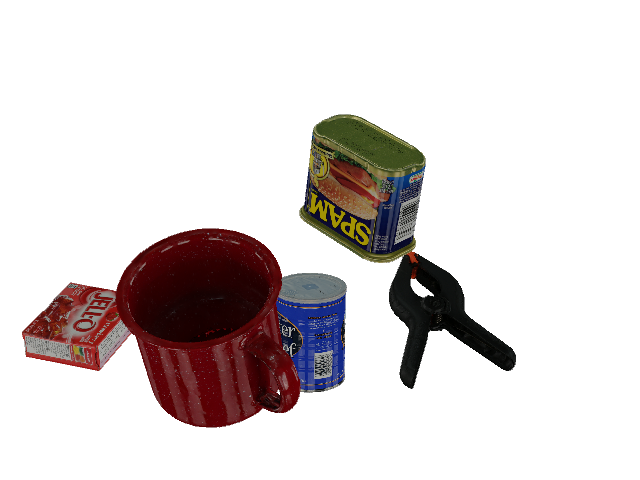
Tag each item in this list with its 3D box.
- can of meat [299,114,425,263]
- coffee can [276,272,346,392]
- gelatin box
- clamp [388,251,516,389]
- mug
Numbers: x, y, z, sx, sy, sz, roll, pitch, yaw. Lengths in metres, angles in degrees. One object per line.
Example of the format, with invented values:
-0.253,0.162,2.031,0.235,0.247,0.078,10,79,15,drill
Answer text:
0.034,-0.044,0.863,0.057,0.084,0.102,-24,44,-39,can of meat
-0.015,0.128,1.502,0.103,0.140,0.103,0,19,0,coffee can
-0.210,0.074,0.948,0.073,0.030,0.089,9,31,16,gelatin box
0.128,0.079,1.101,0.120,0.171,0.039,2,-43,-12,clamp
-0.055,0.059,0.612,0.117,0.081,0.093,29,53,31,mug
